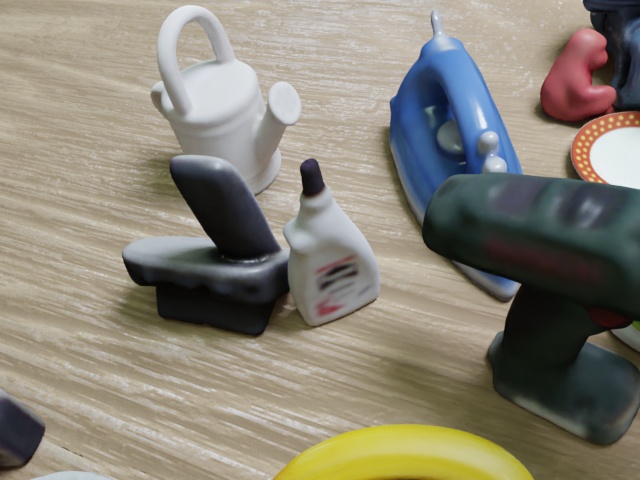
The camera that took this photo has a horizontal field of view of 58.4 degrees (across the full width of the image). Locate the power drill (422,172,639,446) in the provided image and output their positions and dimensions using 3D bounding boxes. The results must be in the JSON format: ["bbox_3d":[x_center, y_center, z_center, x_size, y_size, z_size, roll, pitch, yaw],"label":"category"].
[{"bbox_3d":[0.175,0.045,0.358,0.228,0.209,0.076,23,59,27],"label":"power drill"}]

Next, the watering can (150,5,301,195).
[{"bbox_3d":[-0.100,-0.140,0.576,0.172,0.194,0.101,-2,51,10],"label":"watering can"}]

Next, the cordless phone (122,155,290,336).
[{"bbox_3d":[-0.103,-0.009,0.476,0.147,0.185,0.094,4,52,15],"label":"cordless phone"}]

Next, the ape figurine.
[{"bbox_3d":[0.271,-0.174,0.595,0.076,0.092,0.078,-1,51,11],"label":"ape figurine"}]

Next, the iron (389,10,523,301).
[{"bbox_3d":[0.134,-0.088,0.520,0.118,0.142,0.258,-13,50,2],"label":"iron"}]

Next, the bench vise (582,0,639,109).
[{"bbox_3d":[0.342,-0.255,0.563,0.121,0.220,0.207,-17,50,-2],"label":"bench vise"}]

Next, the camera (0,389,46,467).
[{"bbox_3d":[-0.314,0.168,0.430,0.143,0.101,0.137,4,52,15],"label":"camera"}]

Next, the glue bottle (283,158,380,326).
[{"bbox_3d":[0.004,0.002,0.453,0.078,0.173,0.037,-26,51,-10],"label":"glue bottle"}]

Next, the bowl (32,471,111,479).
[{"bbox_3d":[-0.164,0.240,0.357,0.167,0.075,0.167,-6,50,7],"label":"bowl"}]
